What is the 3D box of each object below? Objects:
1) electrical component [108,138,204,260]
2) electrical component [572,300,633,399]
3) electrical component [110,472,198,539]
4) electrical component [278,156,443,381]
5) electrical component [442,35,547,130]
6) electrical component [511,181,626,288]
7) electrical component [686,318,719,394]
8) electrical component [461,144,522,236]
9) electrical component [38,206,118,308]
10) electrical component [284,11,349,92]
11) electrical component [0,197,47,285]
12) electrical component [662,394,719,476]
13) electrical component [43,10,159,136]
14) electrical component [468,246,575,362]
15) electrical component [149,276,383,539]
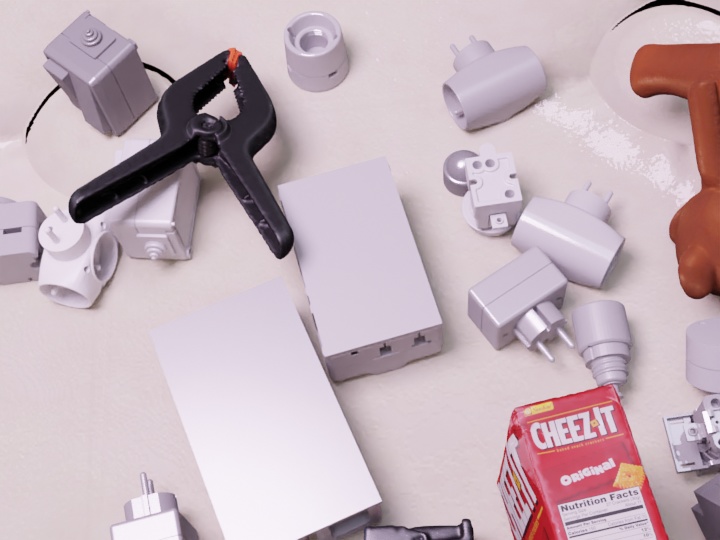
[{"bbox_3d":[-0.168,-0.052,0.869,0.061,0.061,0.096,2,64,6],"label":"electrical component"},{"bbox_3d":[0.182,0.058,0.797,0.040,0.040,0.078,-6,63,2],"label":"electrical component"},{"bbox_3d":[-0.144,0.180,0.750,0.047,0.065,0.076,-15,63,-2],"label":"electrical component"},{"bbox_3d":[0.000,0.000,0.829,0.089,0.061,0.150,-16,63,-3],"label":"electrical component"},{"bbox_3d":[0.105,-0.167,0.913,0.077,0.044,0.079,-26,64,-8],"label":"electrical component"},{"bbox_3d":[0.171,-0.036,0.843,0.077,0.043,0.079,28,69,17],"label":"electrical component"},{"bbox_3d":[0.304,0.042,0.768,0.138,0.073,0.052,-5,19,3],"label":"electrical component"},{"bbox_3d":[0.105,-0.057,0.852,0.048,0.055,0.066,-8,63,1],"label":"electrical component"},{"bbox_3d":[-0.228,-0.021,0.849,0.044,0.079,0.077,7,64,14],"label":"electrical component"},{"bbox_3d":[-0.039,-0.191,0.936,0.055,0.047,0.055,-2,64,4],"label":"electrical component"},{"bbox_3d":[-0.300,-0.023,0.873,0.089,0.050,0.055,-8,64,1],"label":"electrical component"},{"bbox_3d":[0.259,0.113,0.750,0.081,0.063,0.042,-9,64,0],"label":"electrical component"},{"bbox_3d":[-0.223,-0.167,0.912,0.062,0.096,0.061,36,72,19],"label":"electrical component"},{"bbox_3d":[0.129,0.035,0.809,0.066,0.047,0.076,-32,65,-11],"label":"electrical component"},{"bbox_3d":[-0.068,0.113,0.780,0.105,0.060,0.186,-23,64,-6],"label":"electrical component"}]
